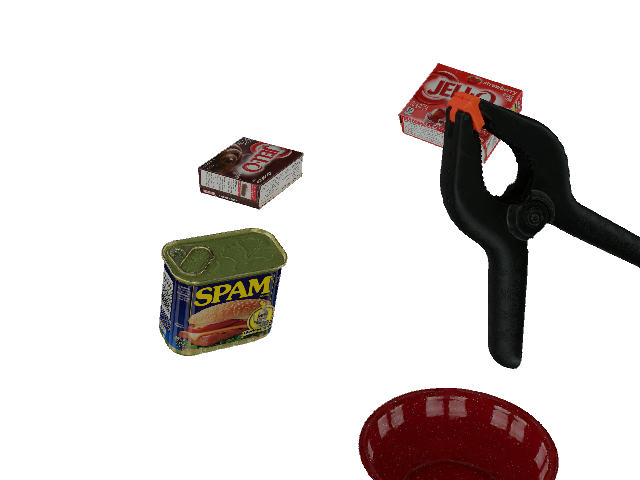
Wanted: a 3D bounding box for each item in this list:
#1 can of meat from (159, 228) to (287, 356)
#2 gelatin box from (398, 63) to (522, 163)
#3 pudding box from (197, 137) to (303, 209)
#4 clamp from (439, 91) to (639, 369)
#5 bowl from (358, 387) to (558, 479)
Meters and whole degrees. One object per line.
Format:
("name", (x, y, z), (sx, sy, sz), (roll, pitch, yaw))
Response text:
("can of meat", (-0.085, 0.044, 0.901), (0.101, 0.084, 0.057), (-10, 40, -27))
("gelatin box", (0.127, -0.117, 0.969), (0.089, 0.073, 0.030), (24, -28, 26))
("pudding box", (-0.086, -0.086, 1.335), (0.090, 0.039, 0.113), (16, 34, 23))
("clamp", (0.117, -0.007, 0.642), (0.120, 0.171, 0.039), (-44, 18, -8))
("bowl", (0.111, 0.190, 0.879), (0.162, 0.055, 0.162), (0, 29, 0))
